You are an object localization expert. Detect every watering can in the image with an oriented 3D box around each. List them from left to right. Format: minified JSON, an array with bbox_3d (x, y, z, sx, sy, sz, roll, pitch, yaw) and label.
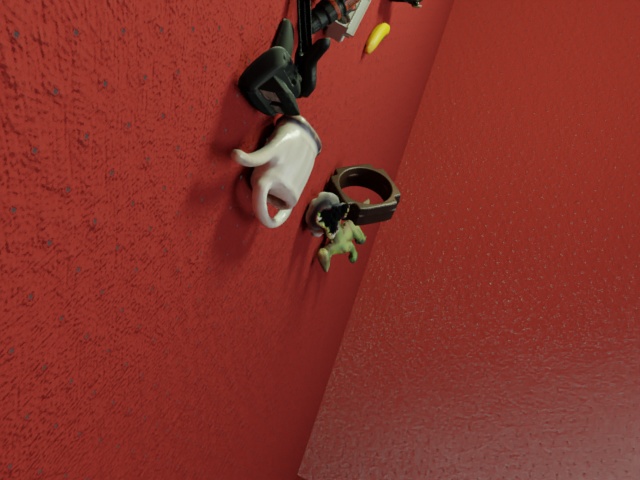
[{"bbox_3d":[-0.081,-0.154,1.015,0.342,0.104,0.228,74,35,-68],"label":"watering can"}]

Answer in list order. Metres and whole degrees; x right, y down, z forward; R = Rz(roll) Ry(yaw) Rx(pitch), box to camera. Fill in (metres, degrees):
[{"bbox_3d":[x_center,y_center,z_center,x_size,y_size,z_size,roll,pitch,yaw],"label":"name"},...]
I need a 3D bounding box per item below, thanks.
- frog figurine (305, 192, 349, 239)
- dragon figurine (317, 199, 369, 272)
[{"bbox_3d":[0.005,-0.078,1.543,0.160,0.122,0.136,-153,-110,-68],"label":"frog figurine"},{"bbox_3d":[0.087,-0.050,1.867,0.237,0.122,0.418,72,36,-55],"label":"dragon figurine"}]
